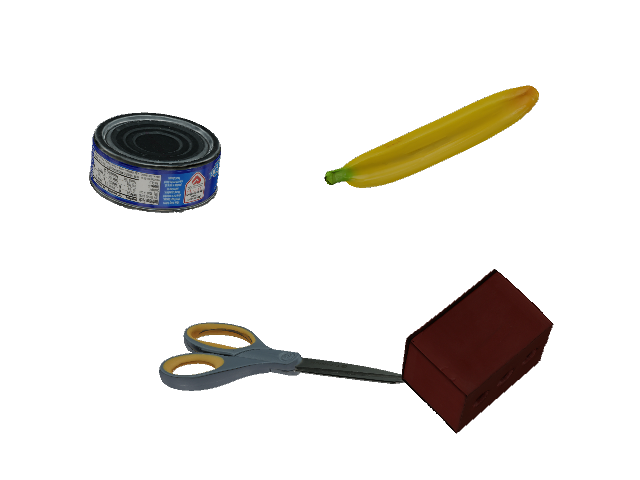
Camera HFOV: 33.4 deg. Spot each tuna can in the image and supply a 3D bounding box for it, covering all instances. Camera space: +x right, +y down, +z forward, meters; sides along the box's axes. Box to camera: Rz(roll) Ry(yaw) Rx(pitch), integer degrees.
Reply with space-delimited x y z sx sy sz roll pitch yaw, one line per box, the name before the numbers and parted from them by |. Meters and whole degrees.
tuna can | -0.109 -0.053 0.708 0.086 0.034 0.086 8 29 -5

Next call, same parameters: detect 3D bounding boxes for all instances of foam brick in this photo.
foam brick | 0.095 0.068 0.652 0.078 0.051 0.053 -36 -28 -22

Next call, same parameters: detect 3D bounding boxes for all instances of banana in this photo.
banana | 0.102 -0.086 0.950 0.198 0.037 0.069 -24 6 12

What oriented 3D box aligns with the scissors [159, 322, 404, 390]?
scissors | -0.042 0.102 0.822 0.202 0.016 0.096 14 32 39
